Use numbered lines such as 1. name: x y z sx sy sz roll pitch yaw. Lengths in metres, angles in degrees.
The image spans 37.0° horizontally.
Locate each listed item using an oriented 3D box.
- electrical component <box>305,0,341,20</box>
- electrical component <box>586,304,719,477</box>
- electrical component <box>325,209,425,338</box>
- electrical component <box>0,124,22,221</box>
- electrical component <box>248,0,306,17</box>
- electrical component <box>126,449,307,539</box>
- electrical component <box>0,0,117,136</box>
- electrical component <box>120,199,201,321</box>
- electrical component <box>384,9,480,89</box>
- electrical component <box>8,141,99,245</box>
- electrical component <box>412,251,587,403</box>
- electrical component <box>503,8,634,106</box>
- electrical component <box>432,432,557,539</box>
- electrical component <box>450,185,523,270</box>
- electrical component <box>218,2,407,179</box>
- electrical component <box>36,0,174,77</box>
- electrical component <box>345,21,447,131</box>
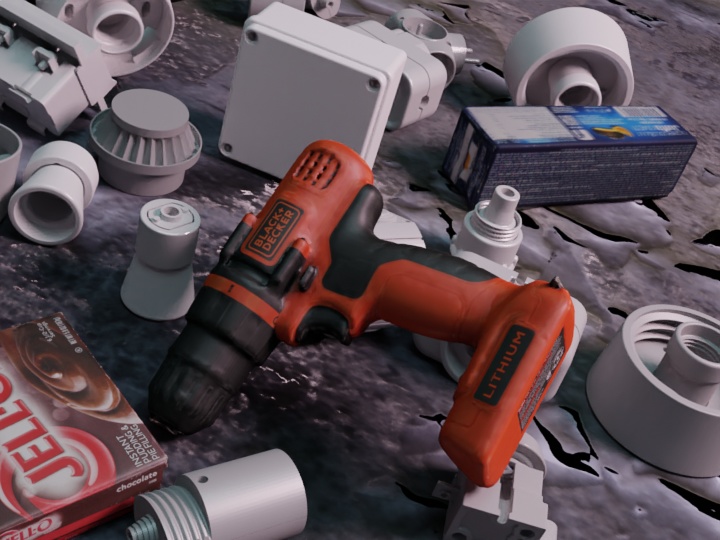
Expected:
1. electrical component: -0.044 -0.268 1.005 0.043 0.043 0.081 -7 44 -29
2. electrical component: 0.202 0.067 0.666 0.108 0.060 0.108 11 37 -9
3. electrical component: 0.000 0.000 0.655 0.051 0.080 0.080 -3 41 -33
4. electrical component: -0.255 -0.064 0.644 0.099 0.064 0.099 11 37 -9
5. electrical component: -0.073 -0.239 0.950 0.047 0.055 0.055 7 38 -8
6. electrical component: -0.071 0.115 0.509 0.081 0.043 0.043 -10 45 -32
7. electrical component: -0.242 -0.149 0.753 0.121 0.078 0.063 31 68 16
8. electrical component: -0.115 -0.008 0.630 0.044 0.065 0.044 11 37 -8
9. electrical component: 0.068 -0.193 0.956 0.079 0.044 0.077 1 40 -22
10. electrical component: -0.189 -0.049 0.668 0.045 0.045 0.055 12 37 -8
11. electrical component: 0.084 0.038 0.662 0.095 0.053 0.059 25 38 9
12. electrical component: 0.178 -0.159 0.909 0.108 0.108 0.060 9 44 -11
13. electrical component: 0.073 0.116 0.566 0.066 0.048 0.055 17 45 -1
14. electrical component: 0.092 -0.029 0.742 0.048 0.062 0.048 11 37 -9
15. electrical component: -0.035 -0.119 0.767 0.109 0.108 0.056 22 35 6
16. electrical component: -0.192 -0.197 0.815 0.099 0.099 0.064 -5 49 -27
17. electrical component: 0.021 -0.163 0.890 0.095 0.053 0.059 37 41 24
